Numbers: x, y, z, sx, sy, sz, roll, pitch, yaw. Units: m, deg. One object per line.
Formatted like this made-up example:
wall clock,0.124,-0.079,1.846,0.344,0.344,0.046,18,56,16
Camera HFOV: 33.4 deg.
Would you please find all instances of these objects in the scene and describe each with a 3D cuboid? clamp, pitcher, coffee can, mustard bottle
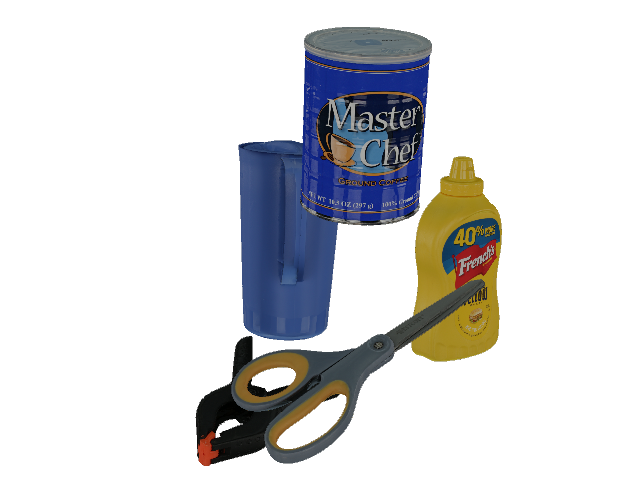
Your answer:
clamp,-0.071,0.151,1.025,0.120,0.039,0.171,21,32,32
pitcher,-0.039,-0.001,1.330,0.145,0.243,0.148,11,14,39
coffee can,0.036,-0.096,0.880,0.103,0.140,0.103,2,23,-1
mustard bottle,0.133,0.015,1.026,0.096,0.192,0.058,-10,18,-35

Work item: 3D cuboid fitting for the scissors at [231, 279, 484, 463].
scissors,0.020,0.072,0.733,0.096,0.016,0.201,23,51,31
